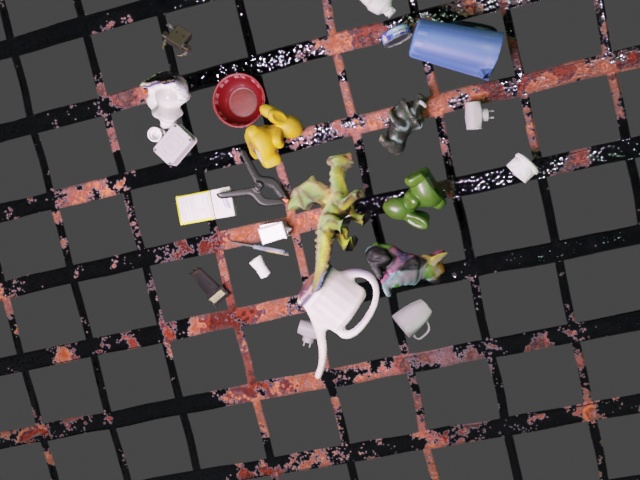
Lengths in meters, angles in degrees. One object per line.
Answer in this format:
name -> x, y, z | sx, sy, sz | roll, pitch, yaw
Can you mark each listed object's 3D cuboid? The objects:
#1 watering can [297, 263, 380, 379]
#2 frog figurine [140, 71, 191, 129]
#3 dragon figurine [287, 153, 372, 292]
watering can -> 0.027, 0.219, 1.540 | 0.224, 0.103, 0.350 | 37, 82, 1
frog figurine -> -0.458, -0.426, 1.568 | 0.137, 0.125, 0.156 | -15, 131, -1
dragon figurine -> 0.005, -0.077, 1.529 | 0.245, 0.121, 0.410 | 31, 90, 32
